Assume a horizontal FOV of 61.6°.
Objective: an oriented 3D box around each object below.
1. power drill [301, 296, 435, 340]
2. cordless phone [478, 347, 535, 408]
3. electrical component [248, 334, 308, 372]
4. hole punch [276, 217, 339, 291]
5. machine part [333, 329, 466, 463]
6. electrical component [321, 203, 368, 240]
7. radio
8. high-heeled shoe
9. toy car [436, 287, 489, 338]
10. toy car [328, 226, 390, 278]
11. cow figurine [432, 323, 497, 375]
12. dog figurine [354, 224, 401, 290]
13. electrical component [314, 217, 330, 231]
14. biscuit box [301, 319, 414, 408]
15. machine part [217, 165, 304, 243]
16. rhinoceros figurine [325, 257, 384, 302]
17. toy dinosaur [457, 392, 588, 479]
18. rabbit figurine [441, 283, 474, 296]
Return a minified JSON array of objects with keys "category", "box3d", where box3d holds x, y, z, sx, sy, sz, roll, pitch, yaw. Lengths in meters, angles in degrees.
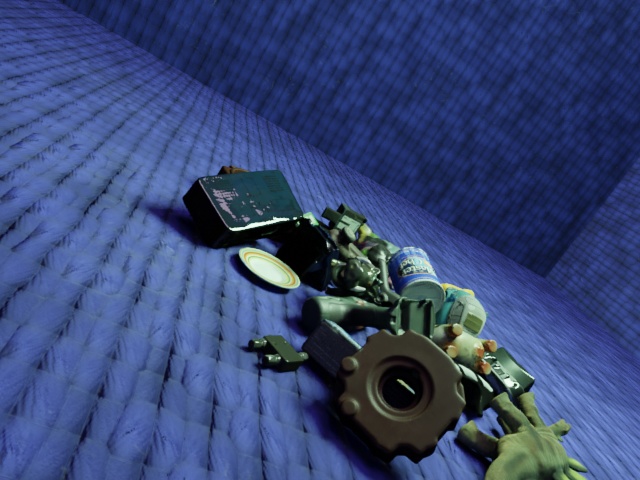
[{"category":"power drill","box3d":[0.098,0.132,0.954,0.232,0.086,0.207,10,-3,-44]},{"category":"cordless phone","box3d":[0.333,0.285,1.111,0.184,0.088,0.147,9,26,-30]},{"category":"electrical component","box3d":[-0.059,0.164,0.792,0.094,0.021,0.063,11,26,-51]},{"category":"hole punch","box3d":[-0.014,0.033,1.131,0.092,0.115,0.142,30,14,-38]},{"category":"machine part","box3d":[0.108,0.207,0.731,0.179,0.179,0.056,39,-25,24]},{"category":"electrical component","box3d":[0.055,-0.052,1.382,0.119,0.074,0.048,23,17,-20]},{"category":"radio","box3d":[-0.148,-0.066,1.088,0.229,0.073,0.131,-15,70,-48]},{"category":"high-heeled shoe","box3d":[0.220,0.238,0.999,0.249,0.086,0.145,39,15,2]},{"category":"toy car","box3d":[0.311,0.180,1.189,0.109,0.161,0.103,32,-23,-9]},{"category":"toy car","box3d":[0.077,0.051,1.213,0.202,0.089,0.053,46,24,-28]},{"category":"cow figurine","box3d":[0.231,0.200,1.051,0.195,0.085,0.127,24,-20,-23]},{"category":"dog figurine","box3d":[0.127,0.031,1.406,0.191,0.108,0.219,10,24,-45]},{"category":"electrical component","box3d":[-0.003,-0.004,1.362,0.115,0.058,0.134,30,15,-2]},{"category":"biscuit box","box3d":[0.066,0.204,0.814,0.203,0.063,0.059,39,-2,23]},{"category":"machine part","box3d":[-0.151,-0.091,1.290,0.201,0.087,0.201,19,20,-35]},{"category":"rhinoceros figurine","box3d":[0.070,0.084,1.055,0.112,0.073,0.190,12,-14,18]},{"category":"toy dinosaur","box3d":[0.324,0.343,0.836,0.471,0.105,0.199,7,32,-48]},{"category":"rabbit figurine","box3d":[0.264,0.152,1.300,0.173,0.121,0.163,-10,38,-40]}]
